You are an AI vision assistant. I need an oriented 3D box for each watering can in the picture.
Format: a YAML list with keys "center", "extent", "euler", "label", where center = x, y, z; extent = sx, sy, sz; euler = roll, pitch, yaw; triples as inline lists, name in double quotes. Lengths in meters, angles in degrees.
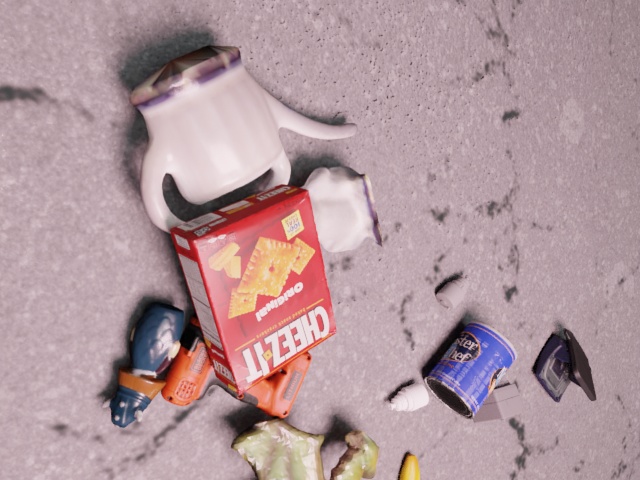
- center: [-0.099, -0.152, 0.686]
  extent: [0.353, 0.104, 0.221]
  euler: [-39, 116, -31]
  label: "watering can"

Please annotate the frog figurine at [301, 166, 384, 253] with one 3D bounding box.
- center: [0.002, -0.038, 0.761]
  extent: [0.159, 0.126, 0.134]
  euler: [-12, 133, 4]
  label: "frog figurine"

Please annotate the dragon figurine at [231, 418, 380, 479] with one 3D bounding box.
- center: [-0.065, 0.370, 0.690]
  extent: [0.411, 0.120, 0.245]
  euler: [-5, 74, -34]
  label: "dragon figurine"
